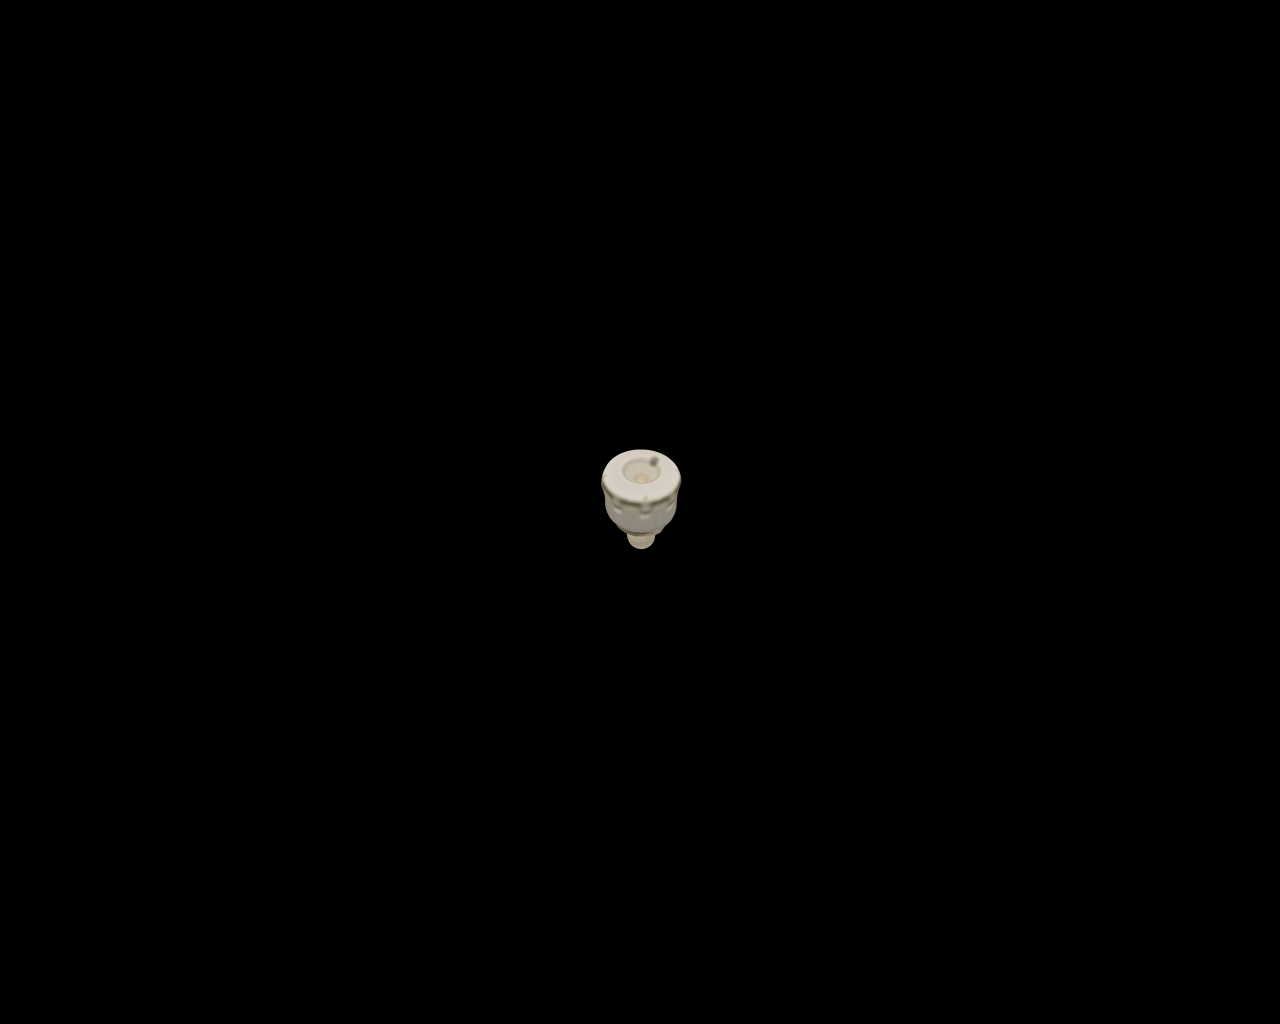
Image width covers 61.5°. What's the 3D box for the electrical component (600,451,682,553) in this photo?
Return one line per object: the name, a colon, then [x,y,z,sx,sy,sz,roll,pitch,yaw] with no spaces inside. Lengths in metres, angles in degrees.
electrical component: [0.001,-0.003,0.650,0.048,0.062,0.048,0,44,0]
